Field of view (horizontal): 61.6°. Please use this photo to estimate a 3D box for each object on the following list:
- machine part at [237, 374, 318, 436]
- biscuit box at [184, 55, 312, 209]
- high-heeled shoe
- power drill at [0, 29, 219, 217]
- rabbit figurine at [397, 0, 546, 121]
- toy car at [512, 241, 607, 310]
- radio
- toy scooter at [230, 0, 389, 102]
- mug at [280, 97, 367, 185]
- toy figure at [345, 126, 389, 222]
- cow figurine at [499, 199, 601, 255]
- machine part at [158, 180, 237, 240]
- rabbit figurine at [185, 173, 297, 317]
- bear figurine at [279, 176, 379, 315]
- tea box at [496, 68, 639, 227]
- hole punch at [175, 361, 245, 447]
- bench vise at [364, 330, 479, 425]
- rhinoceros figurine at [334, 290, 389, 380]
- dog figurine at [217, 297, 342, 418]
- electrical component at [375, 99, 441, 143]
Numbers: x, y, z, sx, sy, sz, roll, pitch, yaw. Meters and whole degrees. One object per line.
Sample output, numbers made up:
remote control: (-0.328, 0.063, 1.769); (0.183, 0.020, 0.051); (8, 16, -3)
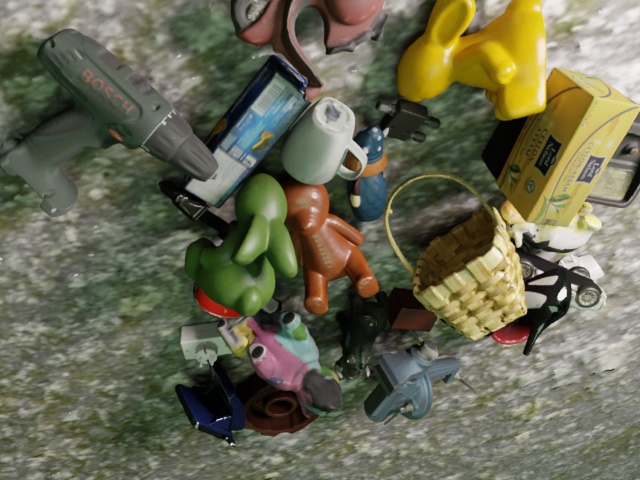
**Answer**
machine part: (-0.080, 0.318, 1.066); (0.179, 0.056, 0.179); (-6, 129, -7)
biscuit box: (-0.096, -0.135, 0.689); (0.059, 0.063, 0.202); (32, 117, -29)
high-heeled shoe: (0.288, 0.093, 0.882); (0.086, 0.249, 0.145); (20, 89, -32)
power drill: (-0.266, -0.112, 0.646); (0.207, 0.086, 0.231); (-30, 114, 25)
rabbit figurine: (0.175, -0.217, 0.642); (0.173, 0.122, 0.162); (-5, 129, 19)
toy car: (0.379, 0.061, 0.894); (0.202, 0.073, 0.056); (22, 120, -2)
radio: (0.365, -0.130, 0.764); (0.230, 0.073, 0.131); (7, 127, -15)
toy scooter: (0.003, -0.235, 0.596); (0.184, 0.075, 0.135); (-24, 110, 0)
mug: (0.010, -0.119, 0.672); (0.109, 0.081, 0.107); (37, 155, 1)
toy figure: (0.064, -0.093, 0.748); (0.058, 0.064, 0.154); (6, 135, 13)
cow figurine: (0.351, -0.021, 0.859); (0.167, 0.068, 0.098); (6, 133, -14)
machine part: (-0.162, -0.037, 0.758); (0.138, 0.084, 0.039); (39, 81, -43)
rabbit figurine: (-0.095, 0.000, 0.692); (0.121, 0.159, 0.170); (12, 106, -24)
bear figurine: (-0.003, -0.005, 0.772); (0.120, 0.132, 0.195); (-20, 135, 6)
tea box: (0.297, -0.111, 0.664); (0.068, 0.098, 0.169); (7, 124, -15)
hole punch: (-0.186, 0.291, 0.984); (0.092, 0.142, 0.115); (-44, 138, -5)
bench vise: (0.192, 0.257, 1.030); (0.240, 0.129, 0.223); (0, 122, -36)
rhinoceros figurine: (0.073, 0.169, 0.933); (0.073, 0.112, 0.190); (1, 135, -15)
dog figurine: (-0.053, 0.203, 0.898); (0.108, 0.192, 0.219); (-47, 129, -20)
electrical component: (0.110, -0.158, 0.719); (0.094, 0.021, 0.063); (12, 154, -20)
